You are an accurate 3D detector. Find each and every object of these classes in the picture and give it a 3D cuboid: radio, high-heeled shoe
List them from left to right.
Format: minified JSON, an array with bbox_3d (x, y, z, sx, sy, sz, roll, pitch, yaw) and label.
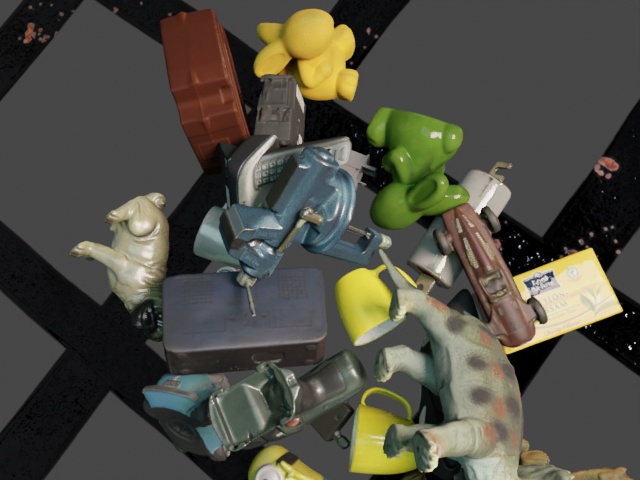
[{"bbox_3d":[-0.104,0.112,0.757,0.230,0.073,0.131,-4,48,-7],"label":"radio"},{"bbox_3d":[0.179,0.184,0.723,0.086,0.145,0.248,9,83,8],"label":"high-heeled shoe"}]

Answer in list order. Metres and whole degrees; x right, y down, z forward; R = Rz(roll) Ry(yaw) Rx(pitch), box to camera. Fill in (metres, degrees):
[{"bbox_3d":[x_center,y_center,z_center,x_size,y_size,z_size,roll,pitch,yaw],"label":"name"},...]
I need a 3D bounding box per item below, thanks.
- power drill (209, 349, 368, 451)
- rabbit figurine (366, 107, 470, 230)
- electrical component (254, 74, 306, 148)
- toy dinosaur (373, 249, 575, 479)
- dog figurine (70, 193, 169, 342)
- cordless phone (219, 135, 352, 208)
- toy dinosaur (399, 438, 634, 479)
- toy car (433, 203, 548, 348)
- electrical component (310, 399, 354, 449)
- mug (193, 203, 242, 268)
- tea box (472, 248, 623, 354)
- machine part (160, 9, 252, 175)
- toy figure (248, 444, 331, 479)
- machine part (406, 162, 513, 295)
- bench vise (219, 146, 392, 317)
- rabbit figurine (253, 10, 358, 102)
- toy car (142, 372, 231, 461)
[{"bbox_3d":[-0.056,0.221,0.698,0.232,0.207,0.086,-33,62,10],"label":"power drill"},{"bbox_3d":[0.140,-0.088,0.784,0.159,0.121,0.170,27,100,43],"label":"rabbit figurine"},{"bbox_3d":[-0.061,-0.172,0.834,0.058,0.115,0.134,3,78,10],"label":"electrical component"},{"bbox_3d":[0.173,0.175,0.639,0.192,0.131,0.405,12,51,-15],"label":"toy dinosaur"},{"bbox_3d":[-0.258,0.041,0.839,0.190,0.121,0.172,44,91,-2],"label":"dog figurine"},{"bbox_3d":[-0.046,-0.088,0.775,0.184,0.146,0.089,-13,49,-15],"label":"cordless phone"},{"bbox_3d":[0.181,0.401,0.697,0.472,0.105,0.198,-22,86,5],"label":"toy dinosaur"},{"bbox_3d":[0.225,0.047,0.715,0.089,0.053,0.202,-24,84,7],"label":"toy car"},{"bbox_3d":[0.018,0.253,0.778,0.094,0.021,0.063,41,96,34],"label":"electrical component"},{"bbox_3d":[-0.126,-0.006,0.836,0.107,0.081,0.109,25,74,0],"label":"mug"},{"bbox_3d":[0.317,0.088,0.762,0.170,0.068,0.098,-23,78,4],"label":"tea box"},{"bbox_3d":[-0.161,-0.217,0.800,0.087,0.200,0.201,-16,65,-3],"label":"machine part"},{"bbox_3d":[-0.019,0.359,0.750,0.180,0.089,0.082,28,83,2],"label":"toy figure"},{"bbox_3d":[0.204,-0.016,0.792,0.079,0.079,0.243,33,85,11],"label":"machine part"},{"bbox_3d":[-0.006,-0.007,0.735,0.129,0.240,0.223,43,110,53],"label":"bench vise"},{"bbox_3d":[-0.019,-0.296,0.823,0.162,0.173,0.121,5,85,4],"label":"rabbit figurine"},{"bbox_3d":[-0.171,0.237,0.773,0.109,0.161,0.103,0,40,27],"label":"toy car"}]
